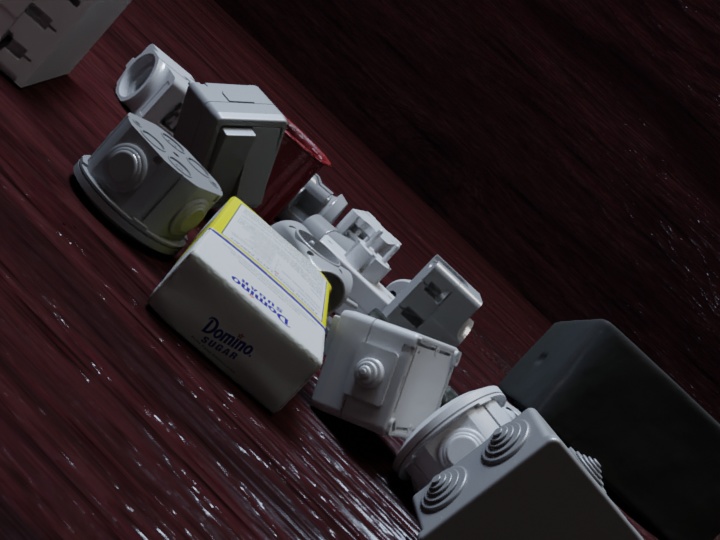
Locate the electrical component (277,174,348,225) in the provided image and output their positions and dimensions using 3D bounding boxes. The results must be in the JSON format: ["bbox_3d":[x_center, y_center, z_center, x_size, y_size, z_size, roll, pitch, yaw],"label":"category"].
[{"bbox_3d":[-0.050,-0.063,1.047,0.057,0.058,0.078,40,9,-1],"label":"electrical component"}]

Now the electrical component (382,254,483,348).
[{"bbox_3d":[0.051,0.041,0.850,0.056,0.089,0.050,43,9,-4],"label":"electrical component"}]

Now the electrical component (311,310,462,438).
[{"bbox_3d":[0.012,0.063,0.651,0.061,0.061,0.096,18,-3,25],"label":"electrical component"}]

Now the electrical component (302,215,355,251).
[{"bbox_3d":[-0.029,-0.021,0.993,0.065,0.044,0.044,42,7,27],"label":"electrical component"}]

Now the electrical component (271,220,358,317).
[{"bbox_3d":[-0.032,0.007,0.813,0.079,0.044,0.077,32,13,-37],"label":"electrical component"}]

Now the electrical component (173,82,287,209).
[{"bbox_3d":[-0.102,-0.085,0.811,0.062,0.096,0.061,-4,39,-37],"label":"electrical component"}]

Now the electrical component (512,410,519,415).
[{"bbox_3d":[0.134,0.158,0.831,0.089,0.050,0.055,41,9,-14],"label":"electrical component"}]

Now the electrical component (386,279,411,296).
[{"bbox_3d":[0.048,0.032,1.070,0.045,0.045,0.055,45,9,12],"label":"electrical component"}]

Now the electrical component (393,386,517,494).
[{"bbox_3d":[0.064,0.110,0.639,0.051,0.080,0.080,52,11,23],"label":"electrical component"}]

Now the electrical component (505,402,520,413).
[{"bbox_3d":[0.123,0.133,0.945,0.040,0.040,0.046,36,4,-39],"label":"electrical component"}]

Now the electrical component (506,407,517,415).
[{"bbox_3d":[0.125,0.160,0.752,0.113,0.057,0.078,43,8,-4],"label":"electrical component"}]

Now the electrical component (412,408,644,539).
[{"bbox_3d":[0.086,0.133,0.561,0.099,0.100,0.048,49,6,-16],"label":"electrical component"}]

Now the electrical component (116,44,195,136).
[{"bbox_3d":[-0.174,-0.154,0.938,0.056,0.050,0.089,38,10,-38],"label":"electrical component"}]

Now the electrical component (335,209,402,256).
[{"bbox_3d":[-0.001,-0.023,1.074,0.050,0.055,0.089,45,8,8],"label":"electrical component"}]

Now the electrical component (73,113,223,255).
[{"bbox_3d":[-0.127,-0.051,0.646,0.080,0.051,0.080,42,9,-8],"label":"electrical component"}]

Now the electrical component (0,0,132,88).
[{"bbox_3d":[-0.219,-0.188,0.764,0.062,0.089,0.150,42,9,-12],"label":"electrical component"}]

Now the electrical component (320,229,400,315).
[{"bbox_3d":[0.000,0.000,0.899,0.083,0.075,0.047,43,8,-3],"label":"electrical component"}]
